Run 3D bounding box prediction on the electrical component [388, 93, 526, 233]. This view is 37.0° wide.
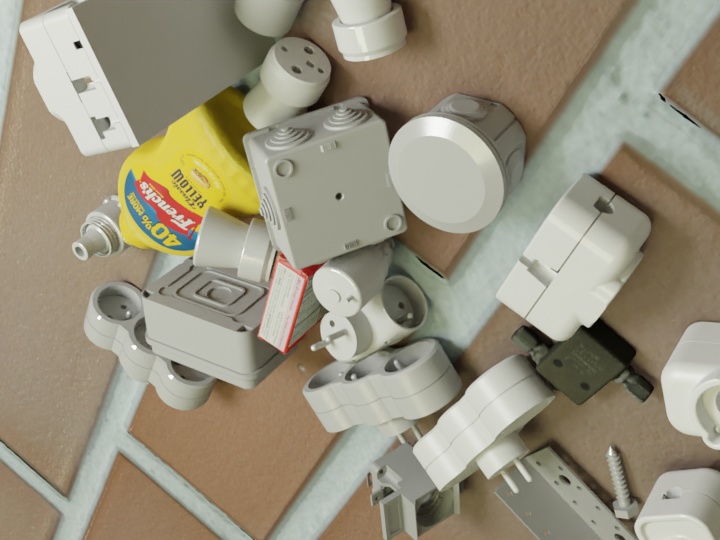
[{"bbox_3d":[0.063,-0.068,0.676,0.080,0.051,0.080,20,131,25],"label":"electrical component"}]

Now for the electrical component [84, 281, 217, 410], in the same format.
[{"bbox_3d":[-0.194,0.078,0.981,0.138,0.052,0.073,38,137,9],"label":"electrical component"}]

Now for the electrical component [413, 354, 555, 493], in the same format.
[{"bbox_3d":[0.097,0.127,0.780,0.073,0.052,0.138,54,140,18],"label":"electrical component"}]

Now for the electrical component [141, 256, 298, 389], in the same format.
[{"bbox_3d":[-0.112,0.041,0.872,0.113,0.078,0.057,17,127,27],"label":"electrical component"}]

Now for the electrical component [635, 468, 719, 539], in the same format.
[{"bbox_3d":[0.234,0.184,0.727,0.054,0.059,0.095,-17,109,44],"label":"electrical component"}]

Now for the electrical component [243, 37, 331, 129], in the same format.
[{"bbox_3d":[-0.049,-0.123,0.725,0.045,0.045,0.055,42,137,4],"label":"electrical component"}]

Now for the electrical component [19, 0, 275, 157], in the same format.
[{"bbox_3d":[-0.134,-0.147,0.694,0.062,0.150,0.089,-5,118,38],"label":"electrical component"}]

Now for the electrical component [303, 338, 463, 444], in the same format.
[{"bbox_3d":[0.024,0.104,0.834,0.138,0.052,0.073,-17,109,44],"label":"electrical component"}]

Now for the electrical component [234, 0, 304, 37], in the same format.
[{"bbox_3d":[-0.052,-0.185,0.684,0.040,0.040,0.078,40,137,6],"label":"electrical component"}]

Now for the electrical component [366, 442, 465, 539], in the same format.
[{"bbox_3d":[0.043,0.174,0.861,0.064,0.081,0.042,36,141,44],"label":"electrical component"}]

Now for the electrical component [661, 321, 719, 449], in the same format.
[{"bbox_3d":[0.234,0.071,0.643,0.095,0.059,0.053,3,123,36],"label":"electrical component"}]

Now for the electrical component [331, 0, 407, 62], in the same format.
[{"bbox_3d":[0.003,-0.161,0.657,0.045,0.045,0.055,5,124,35],"label":"electrical component"}]

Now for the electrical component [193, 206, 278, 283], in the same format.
[{"bbox_3d":[-0.087,-0.018,0.771,0.055,0.045,0.045,15,133,-2],"label":"electrical component"}]

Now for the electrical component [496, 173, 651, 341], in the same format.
[{"bbox_3d":[0.135,-0.004,0.667,0.059,0.054,0.095,37,136,10],"label":"electrical component"}]

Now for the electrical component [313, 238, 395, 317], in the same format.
[{"bbox_3d":[0.000,0.000,0.755,0.040,0.078,0.040,20,131,25],"label":"electrical component"}]

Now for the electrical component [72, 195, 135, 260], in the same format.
[{"bbox_3d":[-0.215,-0.031,0.908,0.048,0.062,0.048,20,131,25],"label":"electrical component"}]

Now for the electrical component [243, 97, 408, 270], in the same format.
[{"bbox_3d":[-0.021,-0.056,0.714,0.048,0.100,0.099,-130,23,-58],"label":"electrical component"}]

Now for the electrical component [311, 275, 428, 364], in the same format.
[{"bbox_3d":[-0.002,0.042,0.788,0.077,0.079,0.043,-34,81,47],"label":"electrical component"}]
